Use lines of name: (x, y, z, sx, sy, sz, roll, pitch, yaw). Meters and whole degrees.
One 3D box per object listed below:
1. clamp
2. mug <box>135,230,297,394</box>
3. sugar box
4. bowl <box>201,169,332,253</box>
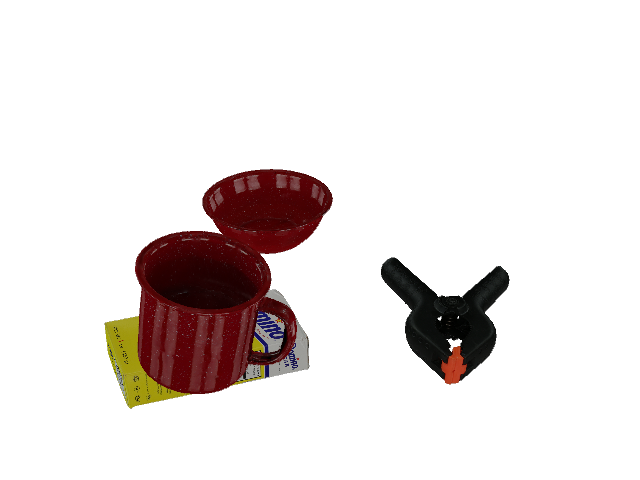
clamp: (0.124, 0.066, 0.956, 0.120, 0.039, 0.171, -5, 33, -4)
mug: (-0.074, 0.055, 0.747, 0.117, 0.081, 0.093, 13, 34, 3)
sugar box: (-0.108, 0.099, 1.010, 0.176, 0.048, 0.093, -13, 33, -16)
bowl: (-0.066, -0.030, 1.332, 0.162, 0.055, 0.162, 0, 31, 0)
